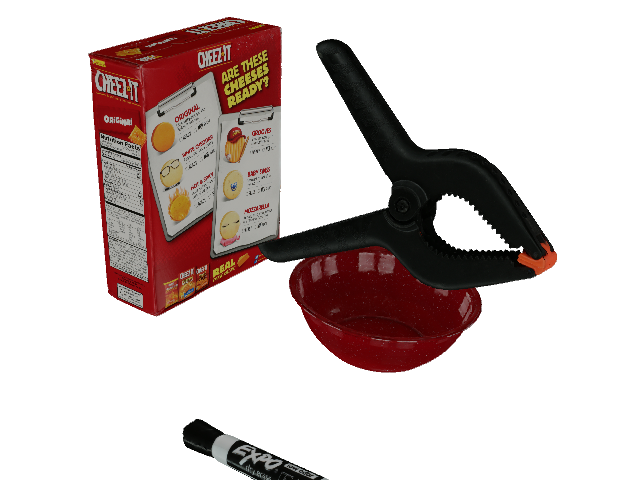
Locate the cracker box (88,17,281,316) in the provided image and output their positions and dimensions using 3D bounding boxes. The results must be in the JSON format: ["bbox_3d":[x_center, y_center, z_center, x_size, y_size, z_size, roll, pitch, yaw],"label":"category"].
[{"bbox_3d":[-0.109,-0.067,0.902,0.072,0.214,0.163,18,30,34],"label":"cracker box"}]

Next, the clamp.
[{"bbox_3d":[0.059,-0.036,0.711,0.210,0.165,0.036,19,19,26],"label":"clamp"}]

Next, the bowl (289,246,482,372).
[{"bbox_3d":[0.052,0.064,0.900,0.162,0.055,0.162,5,26,-2],"label":"bowl"}]

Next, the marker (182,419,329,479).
[{"bbox_3d":[-0.035,0.130,0.615,0.121,0.020,0.020,16,10,38],"label":"marker"}]
